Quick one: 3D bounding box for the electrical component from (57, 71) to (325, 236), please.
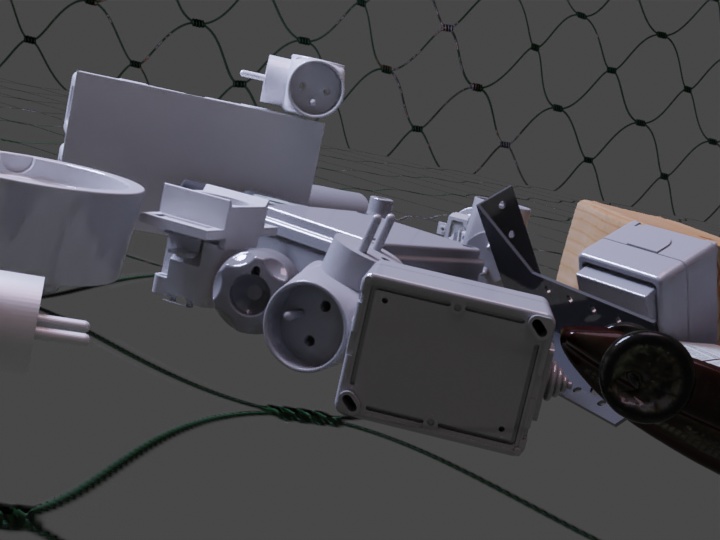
[{"bbox_3d":[-0.133,-0.081,0.824,0.186,0.105,0.060,10,9,-19],"label":"electrical component"}]

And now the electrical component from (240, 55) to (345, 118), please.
[{"bbox_3d":[-0.054,-0.146,0.838,0.079,0.044,0.077,11,8,-8],"label":"electrical component"}]

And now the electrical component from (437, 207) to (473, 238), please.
[{"bbox_3d":[0.113,-0.037,1.087,0.066,0.048,0.055,15,17,13],"label":"electrical component"}]

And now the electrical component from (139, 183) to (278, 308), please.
[{"bbox_3d":[-0.084,-0.013,0.595,0.042,0.063,0.081,15,9,22],"label":"electrical component"}]

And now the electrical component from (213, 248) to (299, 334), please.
[{"bbox_3d":[-0.051,0.010,0.568,0.043,0.043,0.062,13,7,6],"label":"electrical component"}]

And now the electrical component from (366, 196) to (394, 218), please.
[{"bbox_3d":[0.010,-0.023,0.795,0.048,0.062,0.048,12,9,-2],"label":"electrical component"}]

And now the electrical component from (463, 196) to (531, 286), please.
[{"bbox_3d":[0.095,-0.011,0.791,0.043,0.077,0.079,14,9,8],"label":"electrical component"}]

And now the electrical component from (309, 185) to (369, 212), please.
[{"bbox_3d":[-0.044,-0.057,0.988,0.077,0.044,0.079,4,12,-43],"label":"electrical component"}]

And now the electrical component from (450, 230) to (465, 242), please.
[{"bbox_3d":[0.110,-0.020,0.997,0.046,0.040,0.040,-2,16,-36],"label":"electrical component"}]

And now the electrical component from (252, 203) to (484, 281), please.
[{"bbox_3d":[0.000,0.000,0.656,0.109,0.056,0.109,20,11,39],"label":"electrical component"}]

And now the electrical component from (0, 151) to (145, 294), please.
[{"bbox_3d":[-0.168,-0.022,0.543,0.108,0.060,0.108,12,9,-2],"label":"electrical component"}]

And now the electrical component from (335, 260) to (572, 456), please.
[{"bbox_3d":[0.044,0.037,0.467,0.096,0.061,0.061,13,9,5],"label":"electrical component"}]

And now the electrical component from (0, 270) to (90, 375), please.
[{"bbox_3d":[-0.138,0.018,0.390,0.079,0.044,0.077,10,9,-16],"label":"electrical component"}]

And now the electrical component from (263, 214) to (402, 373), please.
[{"bbox_3d":[-0.004,0.008,0.527,0.044,0.079,0.077,29,14,18],"label":"electrical component"}]

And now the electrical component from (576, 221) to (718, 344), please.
[{"bbox_3d":[0.170,0.029,0.641,0.061,0.096,0.062,-27,31,-31],"label":"electrical component"}]
